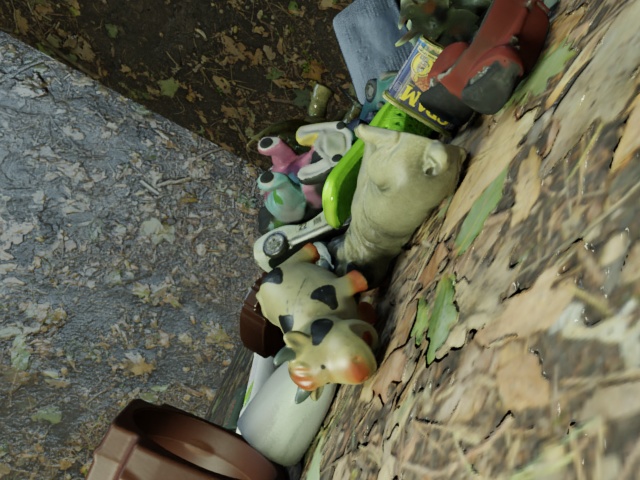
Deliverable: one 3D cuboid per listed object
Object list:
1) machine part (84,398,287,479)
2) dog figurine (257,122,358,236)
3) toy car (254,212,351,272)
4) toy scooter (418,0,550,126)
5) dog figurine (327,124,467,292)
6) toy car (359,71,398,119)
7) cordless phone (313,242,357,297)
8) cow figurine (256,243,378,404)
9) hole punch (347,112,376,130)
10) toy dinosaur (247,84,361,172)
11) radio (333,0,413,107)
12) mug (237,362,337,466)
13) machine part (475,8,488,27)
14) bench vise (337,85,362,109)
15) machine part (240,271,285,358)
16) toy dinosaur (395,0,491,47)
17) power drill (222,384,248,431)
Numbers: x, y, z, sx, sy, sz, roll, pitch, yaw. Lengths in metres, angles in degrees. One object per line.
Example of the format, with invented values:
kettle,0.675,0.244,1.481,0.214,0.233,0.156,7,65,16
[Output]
machine part,-0.142,0.260,0.587,0.201,0.201,0.087,149,144,-79
dog figurine,-0.015,-0.065,0.834,0.219,0.192,0.108,73,-175,-56
toy car,-0.002,-0.002,0.788,0.202,0.073,0.056,-22,47,17
toy scooter,0.171,-0.188,0.543,0.135,0.075,0.184,-62,9,6
dog figurine,0.076,-0.019,0.583,0.172,0.121,0.190,-86,9,-82
toy car,0.121,-0.194,0.884,0.161,0.109,0.103,119,145,-53
cordless phone,-0.006,0.106,0.720,0.146,0.089,0.184,-58,11,38
cow figurine,-0.007,0.084,0.560,0.127,0.085,0.195,-32,32,-17
hole punch,0.057,-0.128,0.860,0.092,0.115,0.142,-28,3,-27
toy dinosaur,-0.005,-0.177,1.001,0.198,0.105,0.471,-58,-18,6
radio,0.113,-0.339,0.969,0.131,0.073,0.229,-28,63,26
mug,-0.032,0.179,0.606,0.107,0.080,0.110,-54,18,-1
machine part,0.216,-0.267,0.698,0.139,0.039,0.084,-61,11,-2
bench vise,0.156,-0.343,1.075,0.240,0.129,0.223,-46,-8,-19
machine part,-0.058,0.111,0.888,0.179,0.056,0.179,-41,-34,-36
toy dinosaur,0.223,-0.395,0.892,0.192,0.131,0.405,-58,1,31
power drill,-0.171,0.377,0.935,0.232,0.086,0.207,-71,6,-55
